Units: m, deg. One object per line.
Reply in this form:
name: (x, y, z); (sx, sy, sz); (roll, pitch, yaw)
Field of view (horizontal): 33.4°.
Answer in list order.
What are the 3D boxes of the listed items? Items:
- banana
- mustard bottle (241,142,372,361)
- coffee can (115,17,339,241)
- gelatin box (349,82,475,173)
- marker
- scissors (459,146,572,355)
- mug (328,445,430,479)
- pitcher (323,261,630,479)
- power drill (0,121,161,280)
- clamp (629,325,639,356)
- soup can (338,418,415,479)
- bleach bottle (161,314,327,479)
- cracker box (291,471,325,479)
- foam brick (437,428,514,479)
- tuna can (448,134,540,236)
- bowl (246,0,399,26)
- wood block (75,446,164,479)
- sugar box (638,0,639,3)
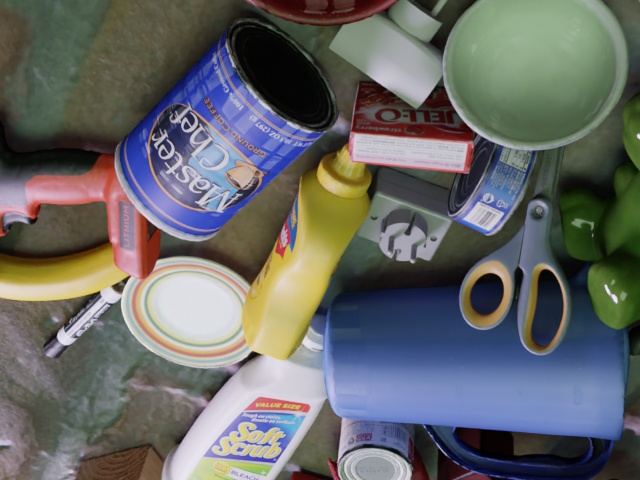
banana: (-0.241, 0.023, 0.934); (0.198, 0.037, 0.070); (3, 128, 6)
mustard bottle: (-0.006, 0.001, 0.845); (0.058, 0.096, 0.192); (21, 127, -7)
coffee can: (-0.070, -0.079, 0.788); (0.102, 0.102, 0.141); (37, 124, -20)
gelatin box: (0.068, -0.084, 0.782); (0.089, 0.073, 0.030); (5, 128, 4)
marker: (-0.219, 0.074, 0.983); (0.020, 0.020, 0.121); (37, 124, -19)
scissors: (0.149, -0.014, 0.807); (0.096, 0.016, 0.202); (-4, 89, 29)
mug: (0.063, 0.240, 1.005); (0.081, 0.117, 0.093); (-20, 104, -6)
pitcher: (0.130, 0.107, 0.885); (0.243, 0.149, 0.145); (-1, 146, 13)
power drill: (-0.226, -0.018, 0.869); (0.187, 0.057, 0.184); (7, 118, 3)
clamp: (0.330, 0.052, 0.874); (0.120, 0.039, 0.172); (10, 123, -6)
soup can: (0.053, 0.171, 0.966); (0.068, 0.102, 0.068); (4, 128, 5)
bleach bottle: (-0.059, 0.160, 1.000); (0.102, 0.068, 0.251); (23, 125, -11)
cracker box: (0.018, 0.352, 1.132); (0.164, 0.072, 0.214); (17, 129, -4)
foam brick: (0.145, 0.206, 0.996); (0.053, 0.078, 0.051); (-32, 118, 30)
tuna can: (0.128, -0.049, 0.794); (0.033, 0.086, 0.086); (23, 127, -8)
bowl: (0.001, -0.224, 0.694); (0.162, 0.055, 0.162); (4, 128, 5)
wood block: (-0.173, 0.323, 1.125); (0.090, 0.090, 0.206); (-17, 124, 21)
sugar box: (0.302, -0.176, 0.694); (0.176, 0.048, 0.093); (-25, 121, 24)
